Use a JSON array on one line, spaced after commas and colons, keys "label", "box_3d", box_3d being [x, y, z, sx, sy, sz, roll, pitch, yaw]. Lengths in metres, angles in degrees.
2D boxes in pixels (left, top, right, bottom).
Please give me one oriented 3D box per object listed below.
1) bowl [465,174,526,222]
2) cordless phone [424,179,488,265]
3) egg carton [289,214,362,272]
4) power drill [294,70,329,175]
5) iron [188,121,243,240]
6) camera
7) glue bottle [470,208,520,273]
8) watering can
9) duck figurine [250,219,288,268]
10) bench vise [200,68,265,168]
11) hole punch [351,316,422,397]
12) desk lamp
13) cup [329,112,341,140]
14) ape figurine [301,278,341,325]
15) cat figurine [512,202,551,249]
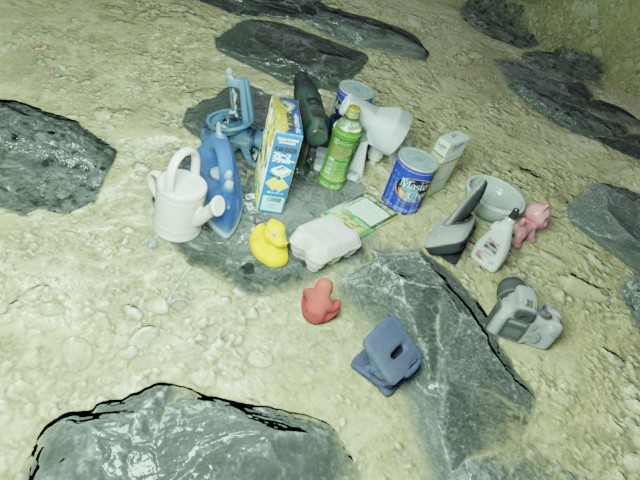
[{"label": "bowl", "box_3d": [0.454, -0.098, 1.525, 0.167, 0.075, 0.167, 11, 40, -9]}, {"label": "cordless phone", "box_3d": [0.323, -0.051, 1.328, 0.094, 0.185, 0.148, 26, 39, 9]}, {"label": "egg carton", "box_3d": [0.011, 0.004, 1.229, 0.151, 0.069, 0.107, -24, 55, -40]}, {"label": "power drill", "box_3d": [-0.044, -0.281, 1.430, 0.076, 0.208, 0.229, -1, 43, -22]}, {"label": "iron", "box_3d": [-0.213, -0.137, 1.246, 0.119, 0.141, 0.257, -1, 43, -22]}, {"label": "camera", "box_3d": [0.433, 0.141, 1.216, 0.143, 0.101, 0.137, 17, 39, -2]}, {"label": "glue bottle", "box_3d": [0.415, -0.007, 1.325, 0.078, 0.173, 0.037, 38, 43, 23]}, {"label": "watering can", "box_3d": [-0.266, -0.095, 1.133, 0.173, 0.194, 0.101, 16, 39, -4]}, {"label": "duck figurine", "box_3d": [-0.100, -0.006, 1.183, 0.078, 0.086, 0.104, -14, 49, -34]}, {"label": "bench vise", "box_3d": [-0.177, -0.300, 1.389, 0.208, 0.220, 0.121, 8, 40, -13]}, {"label": "hole punch", "box_3d": [0.127, 0.205, 1.024, 0.101, 0.091, 0.109, 37, 42, 21]}, {"label": "desk lamp", "box_3d": [0.107, -0.260, 1.463, 0.203, 0.213, 0.118, 13, 39, -7]}, {"label": "cup", "box_3d": [0.059, -0.281, 1.563, 0.091, 0.095, 0.118, 17, 39, -2]}, {"label": "ape figurine", "box_3d": [0.002, 0.109, 1.085, 0.077, 0.092, 0.076, 34, 41, 17]}, {"label": "cat figurine", "box_3d": [0.542, -0.050, 1.470, 0.128, 0.118, 0.067, -19, 52, -37]}]
